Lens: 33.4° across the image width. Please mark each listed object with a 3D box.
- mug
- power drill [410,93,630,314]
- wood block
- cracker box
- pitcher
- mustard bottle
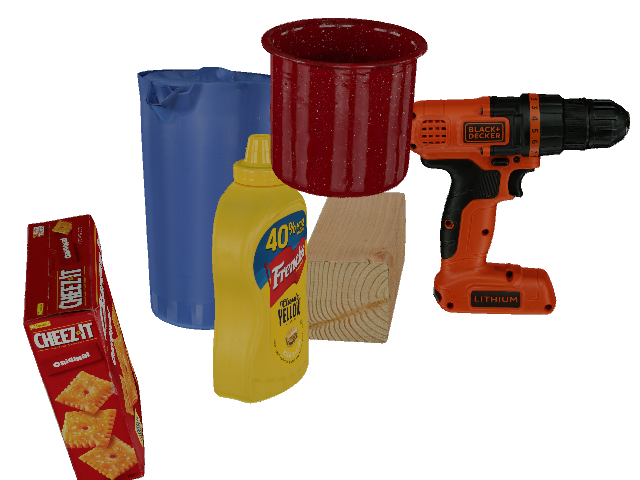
[{"bbox_3d":[0.016,-0.081,0.623,0.093,0.081,0.117,10,28,15],"label":"mug"},{"bbox_3d":[0.165,-0.032,0.909,0.184,0.188,0.057,1,17,9],"label":"power drill"},{"bbox_3d":[0.039,0.023,1.153,0.091,0.090,0.206,2,23,8],"label":"wood block"},{"bbox_3d":[-0.227,0.107,1.038,0.072,0.214,0.164,-11,35,-7],"label":"cracker box"},{"bbox_3d":[-0.103,-0.046,1.033,0.149,0.243,0.145,-2,15,-16],"label":"pitcher"},{"bbox_3d":[-0.044,0.017,0.793,0.058,0.192,0.096,9,18,28],"label":"mustard bottle"}]
